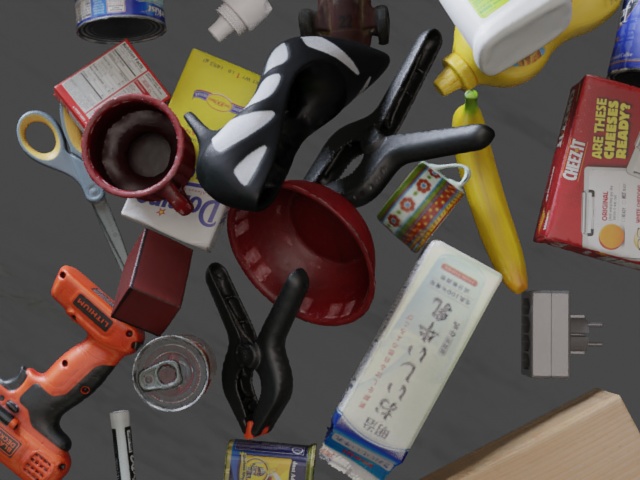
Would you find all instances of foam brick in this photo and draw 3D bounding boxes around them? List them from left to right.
[{"bbox_3d":[-0.157,0.040,1.000,0.051,0.053,0.078,23,43,-17],"label":"foam brick"}]

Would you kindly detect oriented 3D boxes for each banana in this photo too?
[{"bbox_3d":[0.159,-0.046,1.024,0.037,0.069,0.198,-16,96,8],"label":"banana"}]

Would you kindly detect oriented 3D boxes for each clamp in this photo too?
[{"bbox_3d":[-0.053,0.101,1.006,0.039,0.120,0.171,-9,90,-46],"label":"clamp"},{"bbox_3d":[0.059,-0.100,1.012,0.210,0.036,0.164,-33,44,25],"label":"clamp"}]

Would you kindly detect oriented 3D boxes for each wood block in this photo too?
[{"bbox_3d":[0.199,0.228,0.998,0.206,0.090,0.091,-27,87,-2],"label":"wood block"}]

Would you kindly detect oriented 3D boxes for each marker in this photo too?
[{"bbox_3d":[-0.187,0.226,1.028,0.020,0.020,0.121,-6,87,-1],"label":"marker"}]

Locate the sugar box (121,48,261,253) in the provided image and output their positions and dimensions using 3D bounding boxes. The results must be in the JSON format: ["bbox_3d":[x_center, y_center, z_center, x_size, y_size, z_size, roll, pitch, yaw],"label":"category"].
[{"bbox_3d":[-0.115,-0.086,1.034,0.093,0.048,0.176,22,85,2],"label":"sugar box"}]

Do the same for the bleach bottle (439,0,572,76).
[{"bbox_3d":[0.129,-0.279,1.011,0.102,0.068,0.251,-32,65,1],"label":"bleach bottle"}]

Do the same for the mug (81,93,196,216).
[{"bbox_3d":[-0.153,-0.070,0.970,0.093,0.081,0.117,-41,83,1],"label":"mug"}]

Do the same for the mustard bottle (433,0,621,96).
[{"bbox_3d":[0.189,-0.205,1.037,0.191,0.058,0.096,-38,82,-3],"label":"mustard bottle"}]

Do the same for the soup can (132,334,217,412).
[{"bbox_3d":[-0.133,0.121,0.993,0.068,0.102,0.068,0,86,-1],"label":"soup can"}]

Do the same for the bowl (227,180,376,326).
[{"bbox_3d":[-0.007,0.001,0.998,0.162,0.162,0.055,42,50,2],"label":"bowl"}]

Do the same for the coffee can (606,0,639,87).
[{"bbox_3d":[0.339,-0.213,1.018,0.103,0.103,0.140,13,87,0],"label":"coffee can"}]

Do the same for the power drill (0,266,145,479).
[{"bbox_3d":[-0.273,0.118,1.016,0.184,0.057,0.187,40,90,-2],"label":"power drill"}]

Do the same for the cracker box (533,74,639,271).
[{"bbox_3d":[0.331,-0.050,1.025,0.213,0.072,0.164,15,86,1],"label":"cracker box"}]

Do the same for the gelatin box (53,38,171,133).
[{"bbox_3d":[-0.200,-0.140,1.035,0.089,0.030,0.073,-38,91,-17],"label":"gelatin box"}]

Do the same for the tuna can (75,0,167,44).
[{"bbox_3d":[-0.191,-0.215,1.020,0.086,0.086,0.034,-5,85,-1],"label":"tuna can"}]

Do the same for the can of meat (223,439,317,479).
[{"bbox_3d":[-0.049,0.241,1.011,0.084,0.057,0.102,5,86,2],"label":"can of meat"}]

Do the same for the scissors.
[{"bbox_3d":[-0.241,-0.051,1.044,0.096,0.016,0.202,-7,86,-4],"label":"scissors"}]
